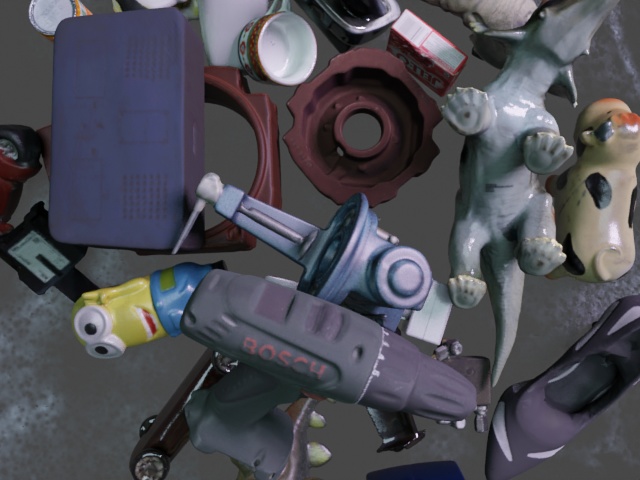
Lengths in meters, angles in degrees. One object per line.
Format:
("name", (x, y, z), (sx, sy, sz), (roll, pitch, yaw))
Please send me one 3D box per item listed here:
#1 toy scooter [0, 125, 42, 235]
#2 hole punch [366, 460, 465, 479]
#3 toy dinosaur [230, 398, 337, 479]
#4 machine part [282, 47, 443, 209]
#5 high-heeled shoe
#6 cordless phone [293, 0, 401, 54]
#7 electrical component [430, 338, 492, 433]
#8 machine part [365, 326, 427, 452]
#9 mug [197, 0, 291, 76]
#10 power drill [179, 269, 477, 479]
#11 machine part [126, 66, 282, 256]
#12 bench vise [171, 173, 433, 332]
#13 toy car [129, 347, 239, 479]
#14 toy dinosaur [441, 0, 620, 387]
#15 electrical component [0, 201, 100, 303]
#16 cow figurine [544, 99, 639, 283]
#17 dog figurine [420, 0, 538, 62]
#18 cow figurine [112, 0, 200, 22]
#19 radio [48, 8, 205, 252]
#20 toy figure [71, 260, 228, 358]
("toy scooter", (-0.399, -0.074, 0.618), (0.184, 0.075, 0.135), (14, 111, 14))
("hole punch", (0.106, 0.288, 0.557), (0.142, 0.115, 0.092), (-6, 78, 1))
("toy dinosaur", (-0.101, 0.329, 0.562), (0.198, 0.105, 0.471), (37, 87, 4))
("machine part", (0.047, -0.122, 0.614), (0.179, 0.056, 0.179), (0, 87, 2))
("high-heeled shoe", (0.260, 0.161, 0.540), (0.086, 0.145, 0.248), (34, 86, 5))
("cordless phone", (0.009, -0.282, 0.559), (0.089, 0.184, 0.146), (-41, 86, 12))
("electrical component", (0.152, 0.160, 0.594), (0.078, 0.045, 0.102), (5, 86, 4))
("machine part", (0.074, 0.164, 0.592), (0.084, 0.039, 0.138), (-15, 91, 27))
("mug", (-0.090, -0.246, 0.622), (0.110, 0.081, 0.107), (4, 97, -11))
("power drill", (-0.018, 0.130, 0.450), (0.232, 0.207, 0.086), (28, 46, -7))
("machine part", (-0.147, -0.085, 0.604), (0.202, 0.087, 0.201), (-2, 86, 1))
("bench vise", (-0.006, 0.008, 0.510), (0.240, 0.224, 0.129), (28, 91, -11))
("toy car", (-0.135, 0.171, 0.583), (0.053, 0.089, 0.202), (38, 87, -11))
("toy dinosaur", (0.192, -0.061, 0.555), (0.131, 0.192, 0.404), (12, 122, 19))
("electrical component", (-0.304, 0.023, 0.617), (0.075, 0.048, 0.119), (-44, 116, 1))
("cow figurine", (0.293, -0.051, 0.564), (0.086, 0.127, 0.194), (5, 88, -1))
("dog figurine", (0.149, -0.279, 0.610), (0.172, 0.121, 0.190), (-2, 113, 42))
("cow figurine", (-0.216, -0.324, 0.635), (0.098, 0.068, 0.167), (-28, 84, 6))
("radio", (-0.186, -0.102, 0.529), (0.131, 0.073, 0.229), (-1, 85, 3))
("toy figure", (-0.182, 0.074, 0.597), (0.180, 0.089, 0.082), (-20, 90, -7))
